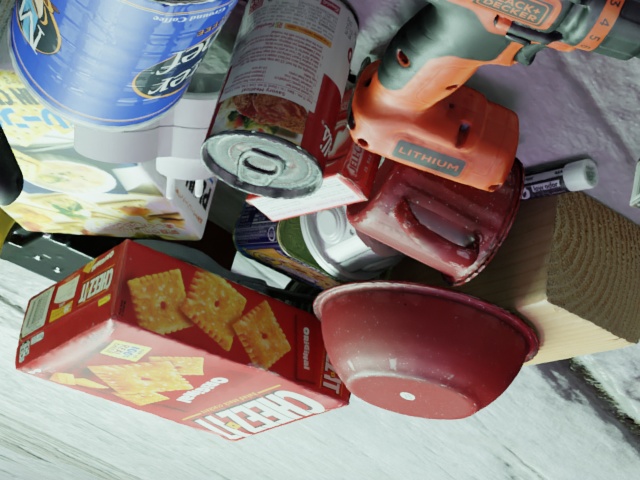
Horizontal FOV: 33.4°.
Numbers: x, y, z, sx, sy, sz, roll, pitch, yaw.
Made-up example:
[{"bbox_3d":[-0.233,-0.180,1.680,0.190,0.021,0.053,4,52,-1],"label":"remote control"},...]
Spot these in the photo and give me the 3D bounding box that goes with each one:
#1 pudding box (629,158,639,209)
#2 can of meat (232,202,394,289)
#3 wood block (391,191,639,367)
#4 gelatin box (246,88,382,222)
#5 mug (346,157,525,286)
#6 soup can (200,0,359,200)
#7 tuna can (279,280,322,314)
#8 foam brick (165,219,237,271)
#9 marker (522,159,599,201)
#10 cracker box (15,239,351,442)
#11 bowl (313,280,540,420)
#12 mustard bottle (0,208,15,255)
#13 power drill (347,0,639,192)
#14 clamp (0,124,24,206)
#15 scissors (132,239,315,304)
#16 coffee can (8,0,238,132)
[{"bbox_3d":[0.248,-0.041,0.611,0.090,0.039,0.114,19,156,-11],"label":"pudding box"},{"bbox_3d":[-0.005,0.001,0.807,0.102,0.057,0.084,27,165,-26],"label":"can of meat"},{"bbox_3d":[0.129,0.039,0.792,0.090,0.090,0.207,26,154,-27],"label":"wood block"},{"bbox_3d":[0.001,-0.055,0.671,0.089,0.073,0.030,-12,138,46],"label":"gelatin box"},{"bbox_3d":[0.069,-0.023,0.667,0.081,0.117,0.093,26,120,-15],"label":"mug"},{"bbox_3d":[-0.021,-0.083,0.588,0.068,0.102,0.068,11,156,5],"label":"soup can"},{"bbox_3d":[0.005,0.066,0.923,0.086,0.086,0.034,13,155,3],"label":"tuna can"},{"bbox_3d":[-0.112,0.025,0.908,0.051,0.078,0.053,-10,145,44],"label":"foam brick"},{"bbox_3d":[0.129,-0.034,0.717,0.121,0.020,0.020,-12,146,44],"label":"marker"},{"bbox_3d":[-0.105,0.088,0.832,0.213,0.072,0.164,26,147,-31],"label":"cracker box"},{"bbox_3d":[0.068,0.085,0.743,0.162,0.055,0.162,12,156,5],"label":"bowl"},{"bbox_3d":[-0.293,0.009,0.828,0.058,0.191,0.096,-6,150,37],"label":"mustard bottle"},{"bbox_3d":[0.102,-0.094,0.556,0.184,0.057,0.188,20,153,-6],"label":"power drill"},{"bbox_3d":[-0.215,-0.101,0.608,0.120,0.039,0.172,20,119,8],"label":"clamp"},{"bbox_3d":[-0.069,0.044,0.846,0.201,0.016,0.096,21,146,-29],"label":"scissors"},{"bbox_3d":[-0.094,-0.128,0.529,0.102,0.102,0.140,21,155,-15],"label":"coffee can"}]
